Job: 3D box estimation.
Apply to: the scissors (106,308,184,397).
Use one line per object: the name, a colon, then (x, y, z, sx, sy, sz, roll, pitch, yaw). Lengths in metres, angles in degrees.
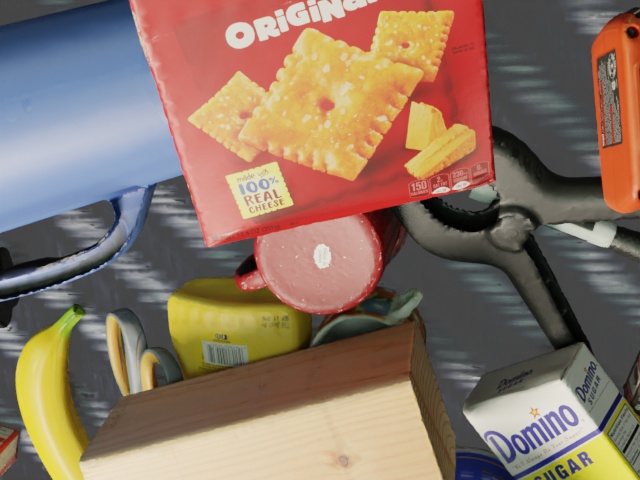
scissors: (-0.114, 0.146, 0.762, 0.096, 0.016, 0.202, 10, 116, 52)

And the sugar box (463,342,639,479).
sugar box: (0.180, 0.155, 0.694, 0.176, 0.048, 0.094, 50, 139, -9)

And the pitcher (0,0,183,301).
pitcher: (-0.160, -0.068, 0.664, 0.243, 0.145, 0.149, -13, 142, 13)

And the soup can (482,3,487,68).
soup can: (0.047, -0.106, 0.637, 0.102, 0.068, 0.068, -1, 109, 11)

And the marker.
marker: (0.153, -0.014, 0.672, 0.121, 0.020, 0.020, 22, 112, 4)

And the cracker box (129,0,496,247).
cracker box: (-0.004, -0.110, 0.527, 0.164, 0.072, 0.214, -12, 129, 1)

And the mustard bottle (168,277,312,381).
mustard bottle: (-0.051, 0.124, 0.741, 0.096, 0.058, 0.192, 4, 110, 19)

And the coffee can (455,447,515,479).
coffee can: (0.093, 0.215, 0.699, 0.103, 0.140, 0.103, 4, 110, 10)

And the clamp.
clamp: (0.127, -0.019, 0.641, 0.210, 0.036, 0.165, 31, 126, -8)

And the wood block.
wood block: (-0.028, 0.130, 0.659, 0.206, 0.090, 0.091, -15, 106, 13)

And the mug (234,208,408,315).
mug: (-0.004, 0.001, 0.677, 0.117, 0.081, 0.093, -24, 103, 18)

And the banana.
banana: (-0.179, 0.145, 0.785, 0.070, 0.037, 0.198, -7, 108, 26)

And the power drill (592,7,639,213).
power drill: (0.247, -0.060, 0.571, 0.187, 0.057, 0.184, -6, 88, -3)

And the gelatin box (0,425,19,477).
gelatin box: (-0.275, 0.163, 0.786, 0.073, 0.089, 0.030, 15, 114, 6)

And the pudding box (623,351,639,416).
pudding box: (0.261, 0.082, 0.671, 0.113, 0.039, 0.090, 19, 113, 6)
